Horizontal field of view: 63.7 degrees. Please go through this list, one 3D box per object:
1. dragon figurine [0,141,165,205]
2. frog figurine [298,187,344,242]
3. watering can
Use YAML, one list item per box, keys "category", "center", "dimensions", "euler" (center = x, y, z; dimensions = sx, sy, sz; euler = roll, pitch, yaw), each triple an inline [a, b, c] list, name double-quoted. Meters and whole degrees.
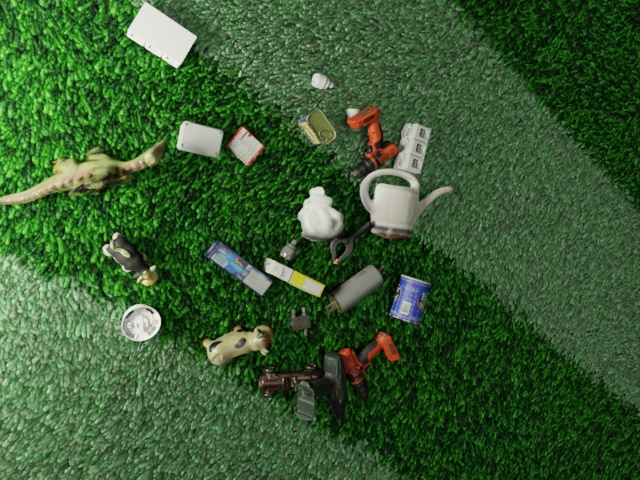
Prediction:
- category: "dragon figurine"
  center: [-0.565, -0.148, 1.232]
  dimensions: [0.414, 0.244, 0.120]
  euler: [-27, 110, -22]
- category: "frog figurine"
  center: [0.005, -0.078, 1.546]
  dimensions: [0.137, 0.123, 0.158]
  euler: [7, 99, 14]
- category: "watering can"
  center: [0.280, -0.108, 1.671]
  dimensions: [0.347, 0.104, 0.224]
  euler: [8, 91, -23]
